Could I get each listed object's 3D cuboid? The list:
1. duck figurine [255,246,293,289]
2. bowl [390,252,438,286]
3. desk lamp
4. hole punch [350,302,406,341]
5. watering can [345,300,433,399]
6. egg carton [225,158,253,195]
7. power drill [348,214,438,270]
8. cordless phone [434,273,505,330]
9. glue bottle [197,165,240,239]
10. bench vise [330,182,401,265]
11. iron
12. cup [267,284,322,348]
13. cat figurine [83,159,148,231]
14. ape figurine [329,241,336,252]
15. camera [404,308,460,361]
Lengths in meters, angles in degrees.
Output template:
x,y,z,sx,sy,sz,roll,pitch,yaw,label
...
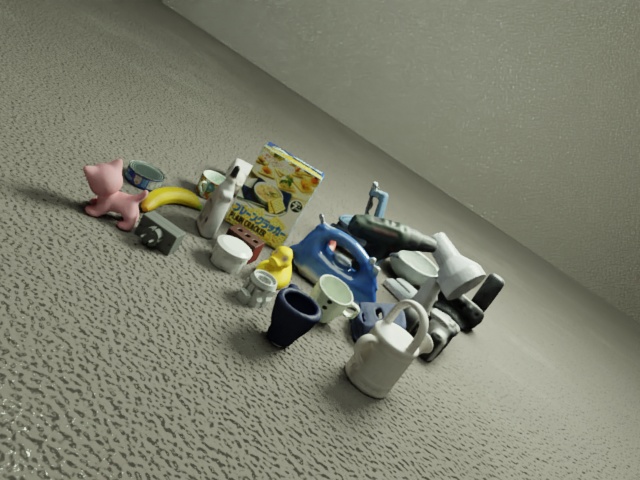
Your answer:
x,y,z,sx,sy,sz,roll,pitch,yaw,label
-0.088,0.052,1.252,0.077,0.086,0.105,39,21,18,duck figurine
0.270,0.085,1.712,0.168,0.074,0.167,28,21,-11,bowl
0.310,0.101,1.535,0.202,0.213,0.118,45,24,30,desk lamp
0.127,0.181,1.264,0.101,0.091,0.108,27,21,-14,hole punch
0.143,0.199,1.098,0.100,0.194,0.173,42,23,25,watering can
-0.212,-0.169,1.600,0.107,0.069,0.150,26,21,-16,egg carton
0.155,0.038,1.460,0.230,0.208,0.075,27,21,-14,power drill
0.427,0.151,1.630,0.147,0.185,0.094,40,22,20,cordless phone
-0.218,-0.090,1.264,0.037,0.173,0.078,19,24,-31,glue bottle
0.151,-0.043,1.621,0.208,0.219,0.121,28,21,-10,bench vise
0.058,0.056,1.376,0.258,0.141,0.119,35,21,8,iron
-0.060,0.143,1.073,0.092,0.095,0.117,22,23,-25,cup
-0.396,-0.097,1.102,0.128,0.117,0.067,25,22,-19,cat figurine
0.014,0.005,1.498,0.076,0.092,0.077,11,29,-45,ape figurine
0.261,0.204,1.390,0.136,0.100,0.143,39,21,18,camera
